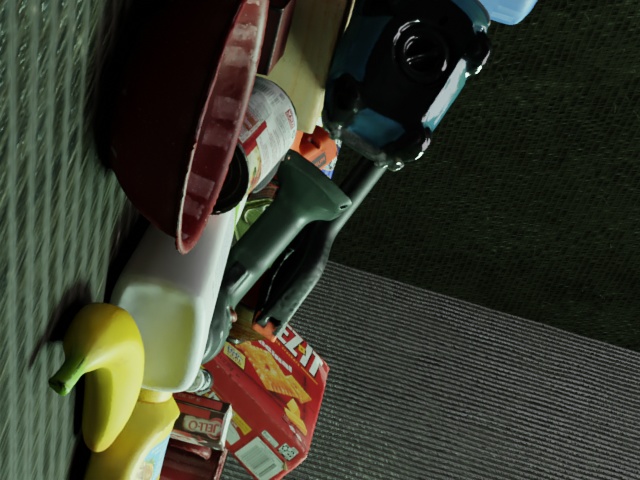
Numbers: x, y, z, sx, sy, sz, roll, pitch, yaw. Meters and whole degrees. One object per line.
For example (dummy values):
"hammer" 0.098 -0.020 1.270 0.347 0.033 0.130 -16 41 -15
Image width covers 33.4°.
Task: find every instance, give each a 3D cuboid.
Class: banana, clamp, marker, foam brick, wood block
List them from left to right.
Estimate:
"banana" -0.136 0.081 0.656 0.069 0.037 0.198 -53 170 -20
"marker" -0.096 0.109 0.831 0.121 0.020 0.020 102 5 -82
"foam brick" -0.051 -0.161 0.793 0.078 0.051 0.053 -71 177 -68
"wood block" -0.017 -0.205 0.865 0.090 0.090 0.206 -72 179 -52
"clamp" -0.007 0.001 1.035 0.165 0.036 0.209 -34 -154 52

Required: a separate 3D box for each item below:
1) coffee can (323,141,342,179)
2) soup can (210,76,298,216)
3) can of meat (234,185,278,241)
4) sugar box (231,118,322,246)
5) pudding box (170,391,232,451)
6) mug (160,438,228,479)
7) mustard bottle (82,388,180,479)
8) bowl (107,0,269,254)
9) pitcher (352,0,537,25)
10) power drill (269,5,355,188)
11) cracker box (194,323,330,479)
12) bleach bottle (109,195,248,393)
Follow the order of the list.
"coffee can" -0.025 -0.124 1.376 0.103 0.103 0.140 92 15 -86
"soup can" -0.062 -0.069 0.747 0.102 0.068 0.069 -55 164 -57
"can of meat" -0.056 -0.009 1.169 0.084 0.057 0.102 -75 154 -69
"sugar box" -0.054 -0.076 1.245 0.093 0.048 0.176 -17 133 -49
"pudding box" -0.120 0.147 0.897 0.113 0.090 0.039 103 3 -78
"mug" -0.144 0.227 1.144 0.117 0.081 0.093 104 3 -72
"mustard bottle" -0.145 0.168 0.791 0.096 0.058 0.192 -46 153 -75
"bowl" -0.077 -0.076 0.598 0.162 0.055 0.162 21 85 -89
"pitcher" 0.085 -0.275 0.976 0.149 0.242 0.145 117 -10 -58
"power drill" -0.010 -0.157 1.117 0.184 0.057 0.188 -38 147 -38
"cracker box" -0.074 0.147 1.173 0.072 0.164 0.213 -39 -170 18
"bleach bottle" -0.092 -0.007 0.800 0.250 0.068 0.103 -76 -178 -55
